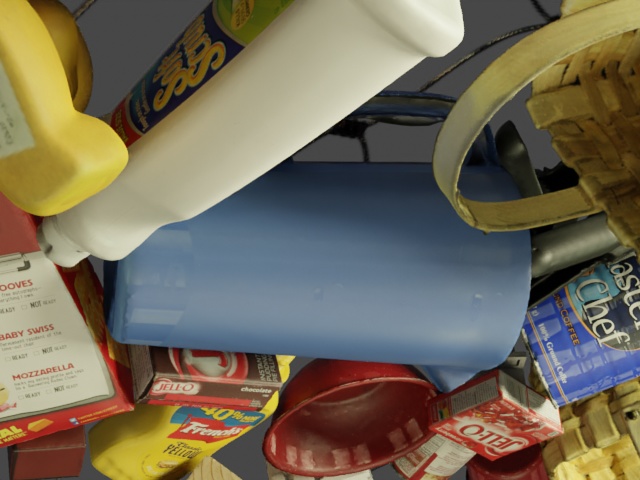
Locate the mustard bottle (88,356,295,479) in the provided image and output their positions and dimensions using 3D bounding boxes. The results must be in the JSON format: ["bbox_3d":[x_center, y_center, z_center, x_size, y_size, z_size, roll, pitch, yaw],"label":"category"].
[{"bbox_3d":[-0.090,0.131,0.846,0.192,0.058,0.096,-38,138,27],"label":"mustard bottle"}]

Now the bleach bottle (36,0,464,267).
[{"bbox_3d":[-0.051,-0.058,0.497,0.068,0.102,0.251,32,125,-31],"label":"bleach bottle"}]

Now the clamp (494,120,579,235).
[{"bbox_3d":[0.163,-0.036,0.734,0.120,0.039,0.171,-10,151,-9],"label":"clamp"}]

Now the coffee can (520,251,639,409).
[{"bbox_3d":[0.228,0.059,0.829,0.140,0.103,0.102,-23,143,11],"label":"coffee can"}]

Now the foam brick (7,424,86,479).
[{"bbox_3d":[-0.205,0.132,0.789,0.051,0.078,0.053,-1,143,-20],"label":"foam brick"}]

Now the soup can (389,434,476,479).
[{"bbox_3d":[0.113,0.172,0.967,0.068,0.068,0.102,7,138,-28],"label":"soup can"}]

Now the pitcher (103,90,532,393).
[{"bbox_3d":[-0.004,0.001,0.647,0.242,0.149,0.145,3,148,-15],"label":"pitcher"}]

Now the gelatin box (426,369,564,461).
[{"bbox_3d":[0.142,0.144,0.861,0.073,0.030,0.089,-30,135,32],"label":"gelatin box"}]

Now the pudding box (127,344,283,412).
[{"bbox_3d":[-0.081,0.056,0.702,0.089,0.113,0.039,10,133,-32],"label":"pudding box"}]

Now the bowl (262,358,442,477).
[{"bbox_3d":[0.026,0.138,0.900,0.162,0.055,0.162,-10,144,-8],"label":"bowl"}]

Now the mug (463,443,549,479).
[{"bbox_3d":[0.171,0.208,1.031,0.117,0.093,0.081,11,147,25],"label":"mug"}]

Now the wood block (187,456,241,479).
[{"bbox_3d":[-0.067,0.269,0.917,0.090,0.090,0.206,-51,158,-15],"label":"wood block"}]

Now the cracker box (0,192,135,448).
[{"bbox_3d":[-0.220,0.033,0.624,0.164,0.072,0.213,-16,130,1],"label":"cracker box"}]

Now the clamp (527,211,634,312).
[{"bbox_3d":[0.199,-0.005,0.739,0.210,0.036,0.164,-29,165,-6],"label":"clamp"}]
